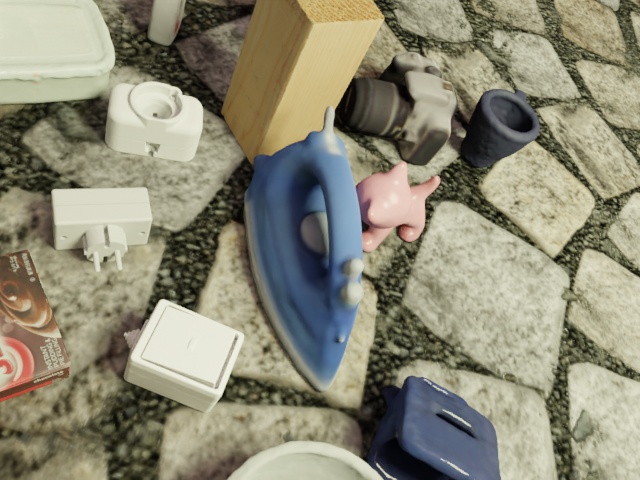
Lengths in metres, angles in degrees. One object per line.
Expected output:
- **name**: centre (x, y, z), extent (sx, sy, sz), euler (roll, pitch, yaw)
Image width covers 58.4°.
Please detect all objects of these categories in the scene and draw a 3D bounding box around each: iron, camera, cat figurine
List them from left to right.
- **iron**: centre (0.005, 0.002, 0.560), extent (0.119, 0.141, 0.258), euler (2, 59, -24)
- **cat figurine**: centre (0.081, -0.043, 0.639), extent (0.128, 0.117, 0.067), euler (-17, 68, -32)
- **camera**: centre (0.100, -0.188, 0.752), extent (0.137, 0.100, 0.143), euler (7, 57, -21)

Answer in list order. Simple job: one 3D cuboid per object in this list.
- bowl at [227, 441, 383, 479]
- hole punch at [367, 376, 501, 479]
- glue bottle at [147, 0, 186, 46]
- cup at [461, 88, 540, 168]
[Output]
- **bowl**: centre (-0.017, 0.245, 0.435), extent (0.168, 0.074, 0.167), euler (12, 55, -18)
- **hole punch**: centre (0.110, 0.180, 0.525), extent (0.109, 0.091, 0.101), euler (31, 52, -3)
- **glue bottle**: centre (-0.168, -0.315, 0.664), extent (0.037, 0.173, 0.078), euler (13, 55, -16)
- **cup**: centre (0.244, -0.155, 0.801), extent (0.091, 0.095, 0.118), euler (35, 52, 0)
